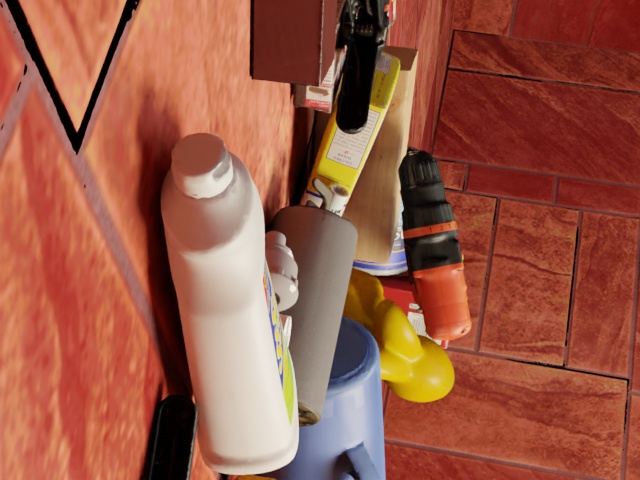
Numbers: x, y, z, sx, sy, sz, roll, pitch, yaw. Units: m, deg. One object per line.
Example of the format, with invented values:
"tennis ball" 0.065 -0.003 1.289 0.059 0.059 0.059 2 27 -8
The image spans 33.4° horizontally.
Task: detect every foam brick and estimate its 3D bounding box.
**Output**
"foam brick" -0.018 -0.154 0.744 0.053 0.051 0.078 -68 164 -55

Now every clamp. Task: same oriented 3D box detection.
"clamp" 0.037 -0.175 0.853 0.171 0.039 0.120 -81 -179 -52
"clamp" -0.099 0.207 0.623 0.164 0.036 0.210 -71 166 -56

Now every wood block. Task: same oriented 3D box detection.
"wood block" 0.043 -0.091 1.101 0.090 0.090 0.206 -65 161 -64

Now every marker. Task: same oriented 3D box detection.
"marker" -0.006 0.001 0.974 0.121 0.020 0.020 -62 -177 32

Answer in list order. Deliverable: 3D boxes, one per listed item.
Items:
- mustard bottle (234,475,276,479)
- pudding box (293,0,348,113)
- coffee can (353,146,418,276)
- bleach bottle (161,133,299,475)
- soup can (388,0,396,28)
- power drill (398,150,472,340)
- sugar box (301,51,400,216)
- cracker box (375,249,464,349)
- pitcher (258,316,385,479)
"mustard bottle" -0.069 0.291 0.849 0.096 0.058 0.191 91 12 -49
"pudding box" 0.006 -0.179 0.922 0.113 0.039 0.090 -72 169 -46
"coffee can" 0.068 -0.040 1.287 0.102 0.103 0.140 -59 156 -70
"bleach bottle" -0.054 0.039 0.629 0.251 0.068 0.102 86 -1 -53
"soup can" 0.039 -0.249 0.975 0.068 0.068 0.102 -73 168 -44
"power drill" 0.112 0.006 1.089 0.187 0.057 0.184 10 71 -84
"sugar box" 0.021 -0.083 0.983 0.093 0.048 0.176 -71 -175 -50
"cracker box" 0.094 0.055 1.362 0.213 0.164 0.072 -57 157 -70
"pitcher" 0.006 0.195 0.987 0.145 0.149 0.243 -67 161 -51
